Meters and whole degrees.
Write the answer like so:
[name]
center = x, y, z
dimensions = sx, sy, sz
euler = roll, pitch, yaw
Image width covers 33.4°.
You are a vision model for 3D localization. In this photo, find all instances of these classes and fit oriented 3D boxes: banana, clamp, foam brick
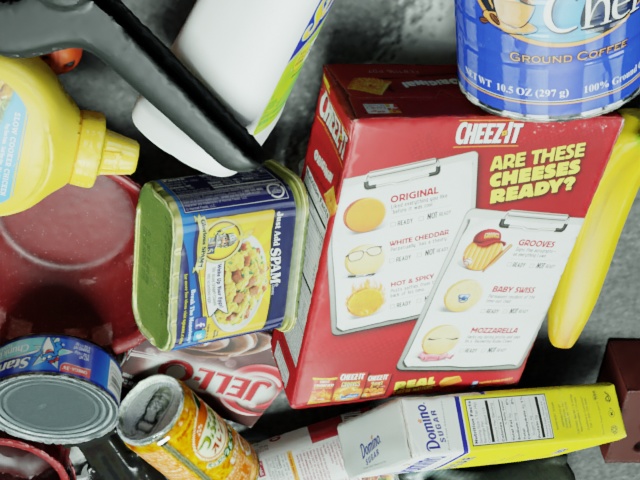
[banana]
center = 0.173, -0.015, 0.663
dimensions = 0.037, 0.069, 0.198
euler = 18, 139, 11
[clamp]
center = -0.106, -0.132, 0.484
dimensions = 0.210, 0.036, 0.165
euler = 18, 116, -2
[foam brick]
center = 0.234, 0.118, 0.779
dimensions = 0.053, 0.051, 0.078
euler = 0, 128, -4

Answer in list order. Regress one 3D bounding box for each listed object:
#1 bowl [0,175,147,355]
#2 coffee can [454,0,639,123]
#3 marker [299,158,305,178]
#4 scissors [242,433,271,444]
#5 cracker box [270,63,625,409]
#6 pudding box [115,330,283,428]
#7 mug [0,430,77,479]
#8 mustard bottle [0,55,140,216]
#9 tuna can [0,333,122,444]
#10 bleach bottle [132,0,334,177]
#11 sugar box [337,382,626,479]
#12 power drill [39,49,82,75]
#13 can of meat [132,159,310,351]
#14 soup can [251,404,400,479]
[bowl]
center = -0.161, 0.000, 0.661
dimensions = 0.162, 0.055, 0.162
euler = -2, 128, -2
[coffee can]
center = 0.116, -0.145, 0.535
dimensions = 0.103, 0.103, 0.140
euler = -7, 128, 2
[marker]
center = -0.005, 0.001, 0.694
dimensions = 0.020, 0.020, 0.121
euler = -1, 128, -3
[scissors]
center = -0.083, 0.212, 0.856
dimensions = 0.096, 0.016, 0.202
euler = 0, 128, -4
[cracker box]
center = 0.067, 0.000, 0.650
dimensions = 0.164, 0.072, 0.214
euler = -3, 128, -19
[pudding box]
center = -0.075, 0.076, 0.736
dimensions = 0.113, 0.039, 0.090
euler = 23, 124, -19
[mug]
center = -0.211, 0.150, 0.759
dimensions = 0.093, 0.081, 0.117
euler = -27, 124, 17
[mustard bottle]
center = -0.188, -0.060, 0.546
dimensions = 0.191, 0.058, 0.096
euler = 10, 120, -17
[tuna can]
center = -0.169, 0.095, 0.679
dimensions = 0.086, 0.034, 0.086
euler = -1, 141, -1
[bleach bottle]
center = -0.006, -0.154, 0.521
dimensions = 0.068, 0.102, 0.251
euler = 32, 123, -2
[sugar box]
center = 0.111, 0.131, 0.733
dimensions = 0.176, 0.048, 0.093
euler = -3, 162, -27
[power drill]
center = -0.229, -0.154, 0.538
dimensions = 0.184, 0.057, 0.188
euler = -8, 131, -1
[can of meat]
center = -0.059, 0.010, 0.615
dimensions = 0.083, 0.058, 0.102
euler = -10, 120, -31
[soup can]
center = 0.002, 0.168, 0.783
dimensions = 0.102, 0.068, 0.068
euler = -18, 128, -3
